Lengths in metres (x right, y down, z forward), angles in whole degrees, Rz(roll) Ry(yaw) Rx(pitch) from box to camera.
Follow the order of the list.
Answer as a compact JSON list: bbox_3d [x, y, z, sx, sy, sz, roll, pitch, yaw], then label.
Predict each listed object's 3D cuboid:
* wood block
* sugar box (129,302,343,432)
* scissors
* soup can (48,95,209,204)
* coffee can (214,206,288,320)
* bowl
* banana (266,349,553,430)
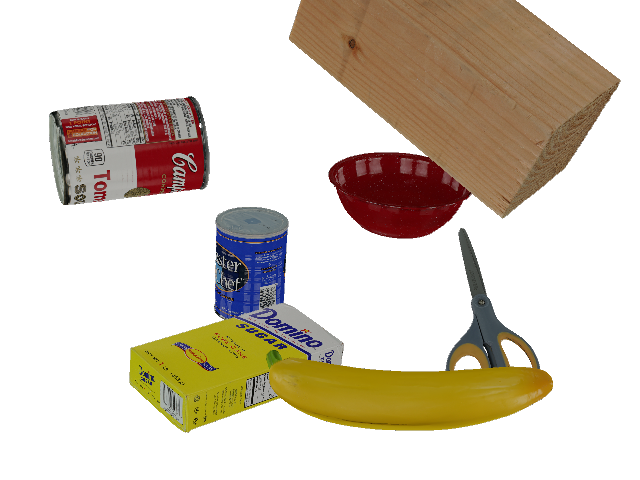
[{"bbox_3d":[0.089,-0.126,0.745,0.090,0.206,0.091,-35,-21,-37],"label":"wood block"},{"bbox_3d":[-0.075,0.111,0.972,0.175,0.048,0.093,-18,35,-37],"label":"sugar box"},{"bbox_3d":[0.143,0.076,1.043,0.096,0.202,0.016,-21,-36,-10],"label":"scissors"},{"bbox_3d":[-0.136,-0.064,0.758,0.102,0.068,0.069,-8,3,-19],"label":"soup can"},{"bbox_3d":[-0.099,0.035,1.522,0.103,0.140,0.103,3,23,-1],"label":"coffee can"},{"bbox_3d":[0.087,-0.045,1.190,0.162,0.055,0.162,3,25,-2],"label":"bowl"},{"bbox_3d":[0.047,0.094,0.688,0.198,0.037,0.069,4,32,17],"label":"banana"}]
